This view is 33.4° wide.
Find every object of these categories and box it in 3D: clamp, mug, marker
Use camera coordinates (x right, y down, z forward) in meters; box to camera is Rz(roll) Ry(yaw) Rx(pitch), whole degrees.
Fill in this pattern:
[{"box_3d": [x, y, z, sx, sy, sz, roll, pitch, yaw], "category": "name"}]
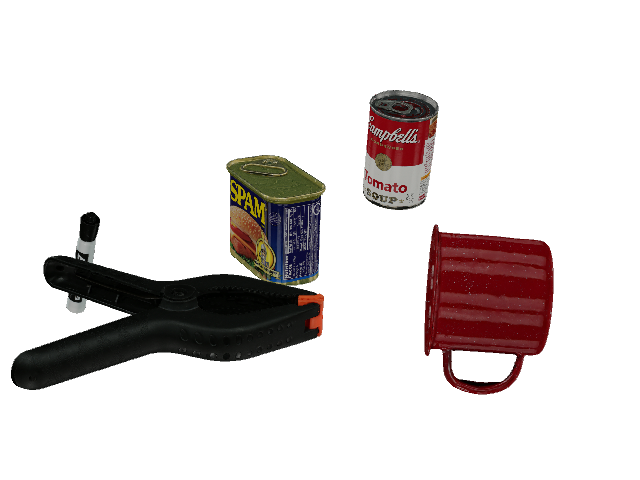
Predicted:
[{"box_3d": [-0.105, 0.048, 0.744, 0.209, 0.036, 0.165, -3, 25, -13], "category": "clamp"}, {"box_3d": [0.116, 0.049, 0.749, 0.081, 0.117, 0.093, 4, -13, 3], "category": "mug"}, {"box_3d": [-0.233, 0.022, 1.050, 0.020, 0.121, 0.020, 12, 36, -9], "category": "marker"}]

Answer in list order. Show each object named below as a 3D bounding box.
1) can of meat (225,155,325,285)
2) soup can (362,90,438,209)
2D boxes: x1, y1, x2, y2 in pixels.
[{"box_3d": [-0.040, -0.017, 0.918, 0.057, 0.084, 0.102, -11, 27, -27], "category": "can of meat"}, {"box_3d": [0.079, -0.091, 1.070, 0.068, 0.102, 0.068, 3, 32, -2], "category": "soup can"}]
